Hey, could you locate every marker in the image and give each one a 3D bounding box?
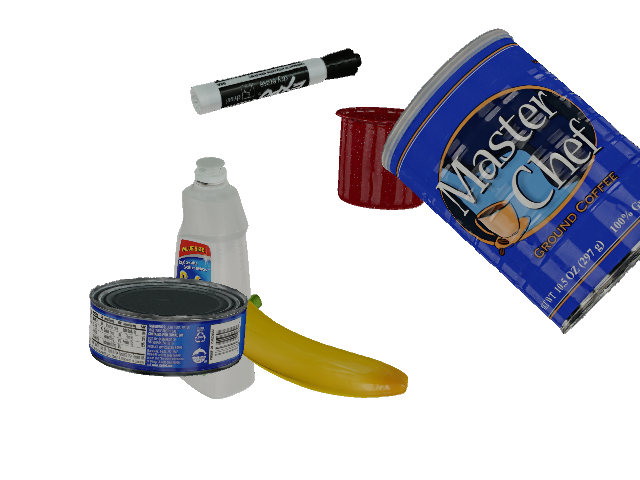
[{"bbox_3d":[-0.028,-0.108,0.717,0.121,0.020,0.020,-17,6,-19],"label":"marker"}]

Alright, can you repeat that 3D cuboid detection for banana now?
[{"bbox_3d":[-0.020,0.083,0.848,0.069,0.037,0.198,-25,34,-33],"label":"banana"}]

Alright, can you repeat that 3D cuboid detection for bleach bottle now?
[{"bbox_3d":[-0.114,0.033,1.092,0.067,0.251,0.103,-19,33,-35],"label":"bleach bottle"}]

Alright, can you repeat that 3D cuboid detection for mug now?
[{"bbox_3d":[0.070,-0.075,0.977,0.117,0.081,0.093,2,15,-4],"label":"mug"}]

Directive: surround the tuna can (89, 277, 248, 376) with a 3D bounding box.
[{"bbox_3d":[-0.083,0.046,0.584,0.086,0.034,0.086,4,11,-1],"label":"tuna can"}]

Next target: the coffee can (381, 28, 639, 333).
[{"bbox_3d":[0.118,-0.033,0.592,0.140,0.103,0.102,44,13,14],"label":"coffee can"}]
